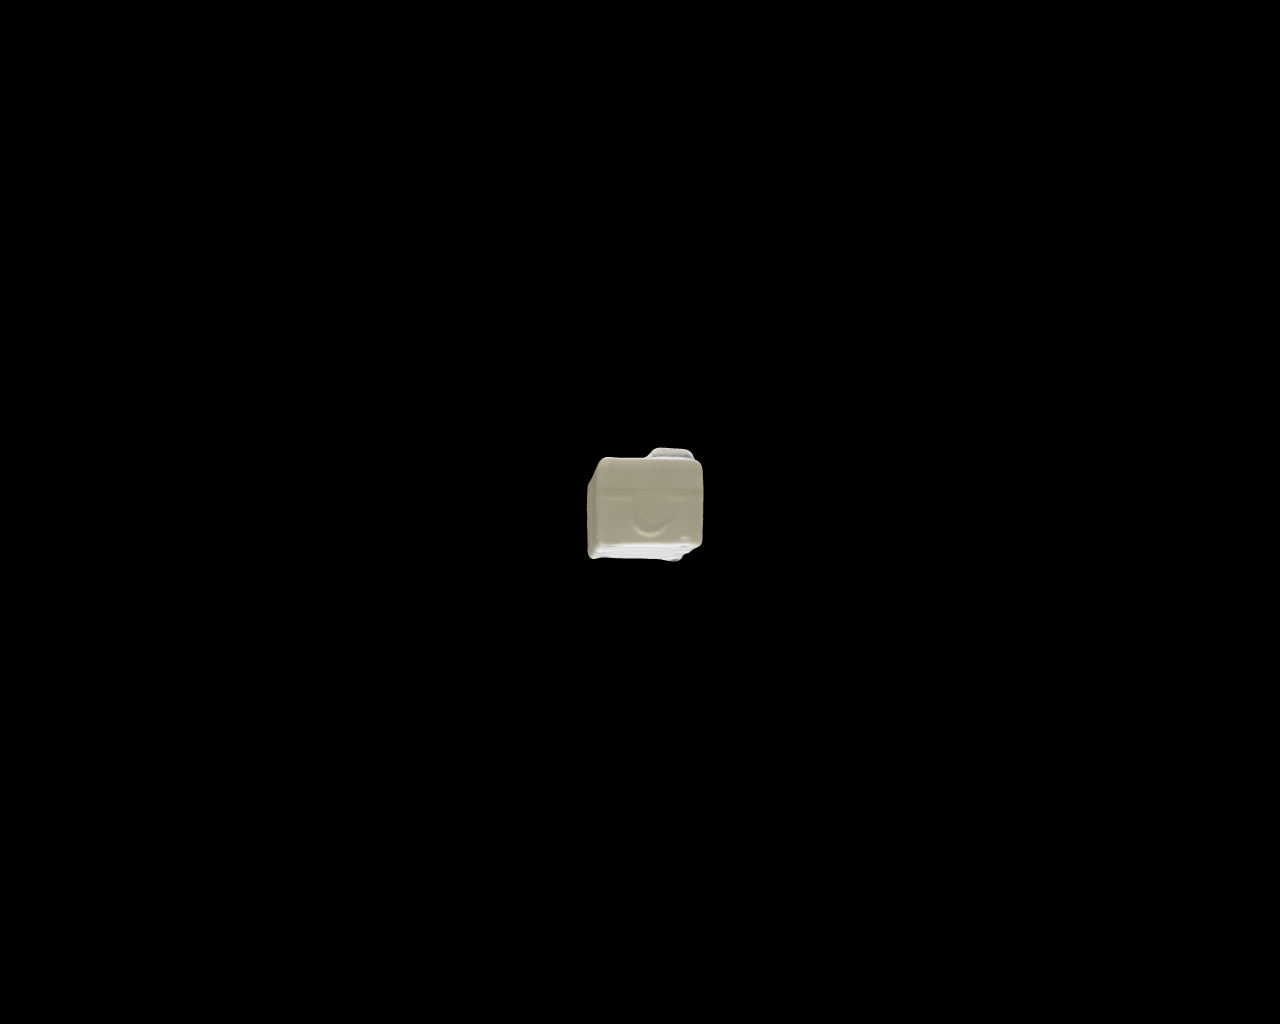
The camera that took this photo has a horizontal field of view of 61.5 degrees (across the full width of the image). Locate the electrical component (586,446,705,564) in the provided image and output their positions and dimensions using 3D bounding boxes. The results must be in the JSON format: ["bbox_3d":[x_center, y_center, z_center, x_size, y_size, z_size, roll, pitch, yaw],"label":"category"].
[{"bbox_3d":[0.001,-0.003,0.650,0.062,0.061,0.096,1,-9,-7],"label":"electrical component"}]
